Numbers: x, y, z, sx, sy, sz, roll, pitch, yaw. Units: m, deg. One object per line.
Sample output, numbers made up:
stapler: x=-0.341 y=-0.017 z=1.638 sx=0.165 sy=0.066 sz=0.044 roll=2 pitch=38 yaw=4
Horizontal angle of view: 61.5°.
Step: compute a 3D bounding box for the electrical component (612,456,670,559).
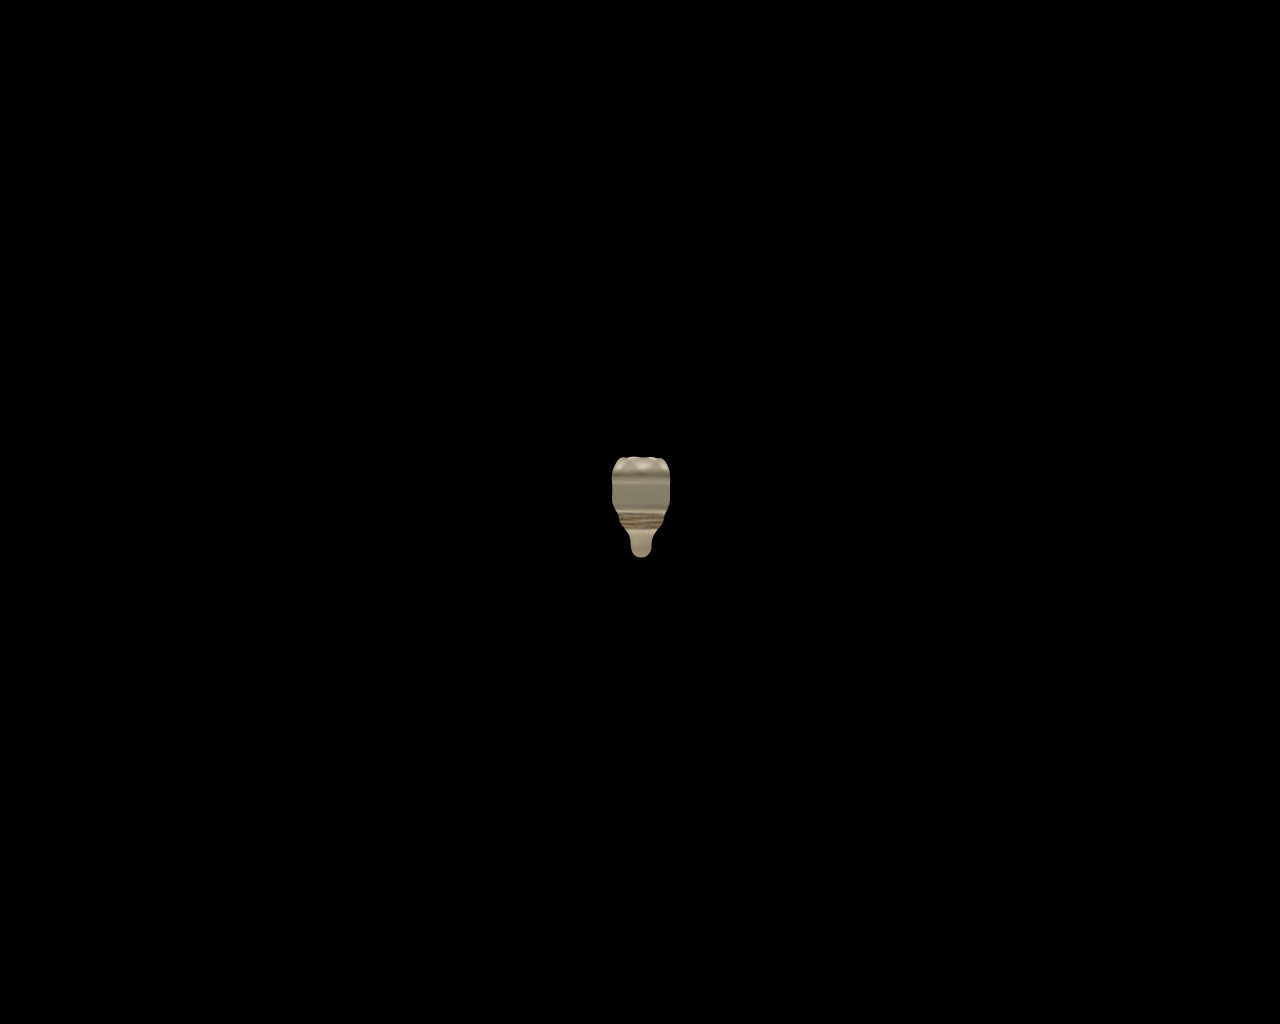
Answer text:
electrical component: x=0.001 y=-0.003 z=0.650 sx=0.035 sy=0.061 sz=0.035 roll=0 pitch=0 yaw=0
